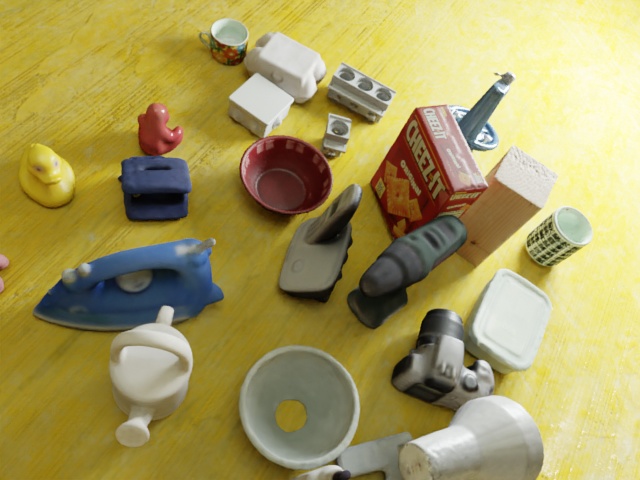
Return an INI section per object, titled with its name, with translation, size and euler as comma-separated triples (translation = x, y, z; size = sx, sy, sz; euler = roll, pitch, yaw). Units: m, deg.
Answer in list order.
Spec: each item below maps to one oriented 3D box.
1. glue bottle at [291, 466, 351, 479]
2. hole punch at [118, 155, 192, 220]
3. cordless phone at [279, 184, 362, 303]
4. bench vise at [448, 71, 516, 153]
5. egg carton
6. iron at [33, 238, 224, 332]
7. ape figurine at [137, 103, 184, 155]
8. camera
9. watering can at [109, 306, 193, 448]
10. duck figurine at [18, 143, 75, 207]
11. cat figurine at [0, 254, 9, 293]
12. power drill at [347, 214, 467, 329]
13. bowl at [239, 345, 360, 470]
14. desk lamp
[glue bottle]
translation = 0.006, 0.304, 0.714
size = 0.078, 0.173, 0.037
euler = -3, 63, -18
[hole punch]
translation = -0.260, -0.093, 0.900
size = 0.109, 0.091, 0.101
euler = -4, 63, -19
[cordless phone]
translation = 0.008, 0.003, 0.874
size = 0.094, 0.185, 0.147
euler = 19, 58, -6
[bench vise]
translation = 0.278, -0.192, 1.046
size = 0.121, 0.219, 0.207
euler = 24, 58, -3
[egg carton]
translation = -0.067, -0.333, 1.105
size = 0.150, 0.069, 0.107
euler = 27, 58, -1
[iron]
translation = -0.263, 0.052, 0.789
size = 0.259, 0.141, 0.118
euler = -11, 66, -22
[ape figurine]
translation = -0.269, -0.190, 0.950
size = 0.078, 0.092, 0.076
euler = 36, 58, 4
[camera]
translation = 0.200, 0.180, 0.886
size = 0.143, 0.100, 0.137
euler = 22, 58, -4
[watering can]
translation = -0.209, 0.164, 0.712
size = 0.101, 0.194, 0.172
euler = -7, 64, -20
[duck figurine]
translation = -0.416, -0.111, 0.864
size = 0.078, 0.086, 0.104
euler = -26, 72, -28
[cat figurine]
translation = -0.489, 0.025, 0.747
size = 0.128, 0.117, 0.067
euler = -1, 62, -18
[power drill]
translation = 0.118, 0.054, 0.866
size = 0.230, 0.208, 0.075
euler = -34, 76, -30
[bowl]
translation = -0.034, 0.236, 0.797
size = 0.168, 0.074, 0.167
euler = 8, 60, -13
[desk lamp]
translation = 0.151, 0.289, 0.744
size = 0.204, 0.213, 0.118
euler = -8, 64, -21
